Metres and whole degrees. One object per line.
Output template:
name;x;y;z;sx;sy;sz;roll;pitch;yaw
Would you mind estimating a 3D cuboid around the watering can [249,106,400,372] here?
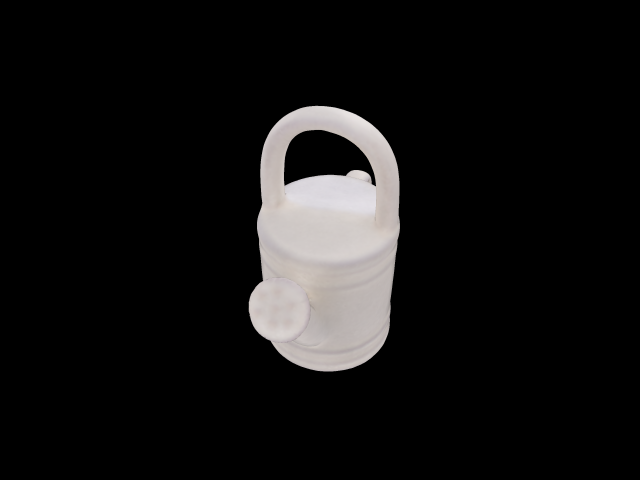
watering can;0.006;0.002;0.400;0.101;0.194;0.172;-2;42;-1
